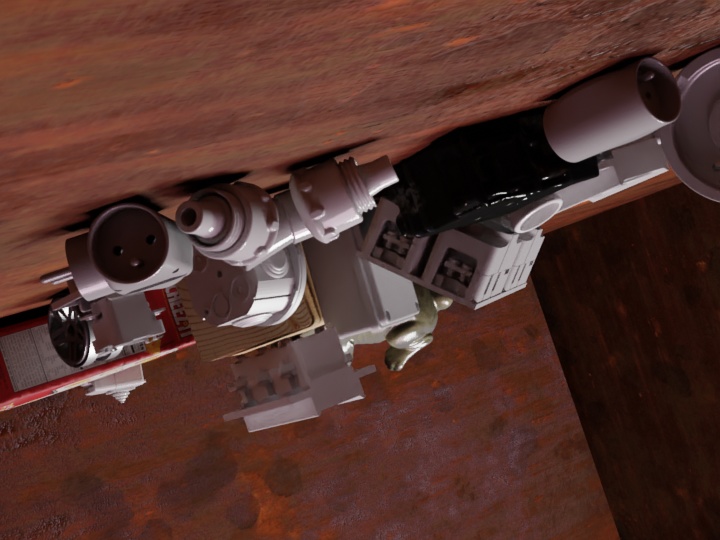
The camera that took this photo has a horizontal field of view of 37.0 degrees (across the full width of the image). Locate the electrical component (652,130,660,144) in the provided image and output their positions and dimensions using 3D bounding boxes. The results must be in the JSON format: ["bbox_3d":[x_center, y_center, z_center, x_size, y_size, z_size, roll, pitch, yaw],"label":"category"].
[{"bbox_3d":[0.249,-0.121,0.881,0.064,0.042,0.081,-16,176,-21],"label":"electrical component"}]

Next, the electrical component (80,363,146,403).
[{"bbox_3d":[-0.265,0.093,1.122,0.061,0.096,0.062,-8,173,-25],"label":"electrical component"}]

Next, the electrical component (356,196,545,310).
[{"bbox_3d":[0.085,-0.025,0.920,0.105,0.060,0.186,25,-167,17],"label":"electrical component"}]

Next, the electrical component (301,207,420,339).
[{"bbox_3d":[0.000,0.000,0.943,0.056,0.108,0.109,-17,178,19],"label":"electrical component"}]

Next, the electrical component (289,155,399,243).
[{"bbox_3d":[-0.008,-0.048,0.643,0.062,0.048,0.048,-25,177,4],"label":"electrical component"}]

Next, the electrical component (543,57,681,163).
[{"bbox_3d":[0.172,-0.105,0.694,0.079,0.043,0.077,-17,177,-40],"label":"electrical component"}]

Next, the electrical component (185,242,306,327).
[{"bbox_3d":[-0.081,0.001,0.757,0.080,0.080,0.051,-21,171,37],"label":"electrical component"}]

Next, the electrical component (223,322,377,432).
[{"bbox_3d":[-0.054,0.086,0.855,0.079,0.063,0.121,-18,177,-33],"label":"electrical component"}]

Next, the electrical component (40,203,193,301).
[{"bbox_3d":[-0.138,-0.006,0.599,0.079,0.043,0.077,-18,177,0],"label":"electrical component"}]

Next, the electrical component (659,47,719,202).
[{"bbox_3d":[0.268,-0.103,0.742,0.108,0.108,0.060,-20,-178,32],"label":"electrical component"}]

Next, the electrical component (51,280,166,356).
[{"bbox_3d":[-0.175,0.026,0.781,0.081,0.063,0.042,-15,175,-44],"label":"electrical component"}]

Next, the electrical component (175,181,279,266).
[{"bbox_3d":[-0.078,-0.027,0.595,0.048,0.048,0.062,-20,170,23],"label":"electrical component"}]

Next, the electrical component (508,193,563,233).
[{"bbox_3d":[0.126,-0.068,0.857,0.044,0.065,0.044,-28,161,-11],"label":"electrical component"}]

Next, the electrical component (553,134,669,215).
[{"bbox_3d":[0.187,-0.090,0.862,0.079,0.063,0.121,-18,177,-17],"label":"electrical component"}]

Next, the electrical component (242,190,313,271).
[{"bbox_3d":[-0.053,-0.031,0.701,0.065,0.044,0.044,-23,178,-13],"label":"electrical component"}]
